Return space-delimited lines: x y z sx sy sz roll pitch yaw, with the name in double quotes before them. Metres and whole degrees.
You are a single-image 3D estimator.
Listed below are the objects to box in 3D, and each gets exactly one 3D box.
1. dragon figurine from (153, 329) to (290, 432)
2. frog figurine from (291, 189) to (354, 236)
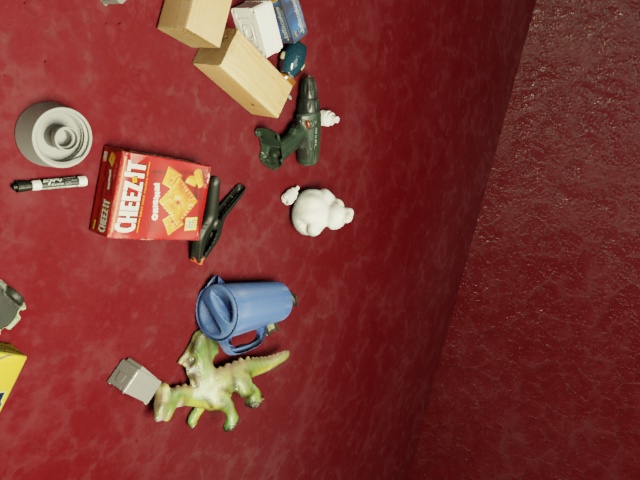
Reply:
"dragon figurine" -0.240 0.316 1.272 0.417 0.122 0.238 -38 124 -42
"frog figurine" 0.004 -0.071 1.408 0.139 0.160 0.120 -61 143 -19
